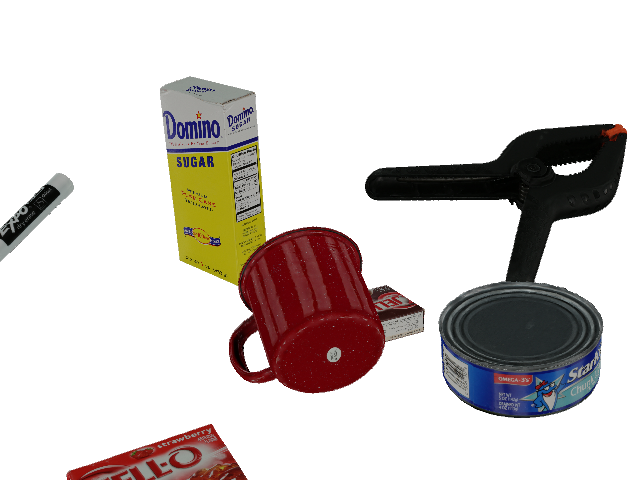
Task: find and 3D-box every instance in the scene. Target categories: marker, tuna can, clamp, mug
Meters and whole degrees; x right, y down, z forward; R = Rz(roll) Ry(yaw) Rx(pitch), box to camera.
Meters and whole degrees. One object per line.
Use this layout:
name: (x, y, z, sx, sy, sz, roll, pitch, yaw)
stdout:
marker: (-0.229, -0.008, 0.805, 0.020, 0.020, 0.121, 0, 39, 36)
tuna can: (0.107, 0.057, 0.573, 0.086, 0.034, 0.086, -5, 28, 2)
clamp: (0.162, -0.034, 0.806, 0.209, 0.036, 0.165, -21, 45, -21)
mug: (-0.014, 0.058, 0.746, 0.117, 0.081, 0.093, -32, -46, 10)

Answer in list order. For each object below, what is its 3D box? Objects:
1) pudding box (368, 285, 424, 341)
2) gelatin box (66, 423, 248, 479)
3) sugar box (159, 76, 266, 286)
pudding box: (0.065, 0.100, 1.388, 0.113, 0.039, 0.090, -14, 24, -26)
gelatin box: (-0.087, 0.142, 0.585, 0.089, 0.030, 0.073, -15, 27, -20)
sugar box: (-0.097, -0.055, 0.977, 0.093, 0.176, 0.048, 19, 35, 41)
